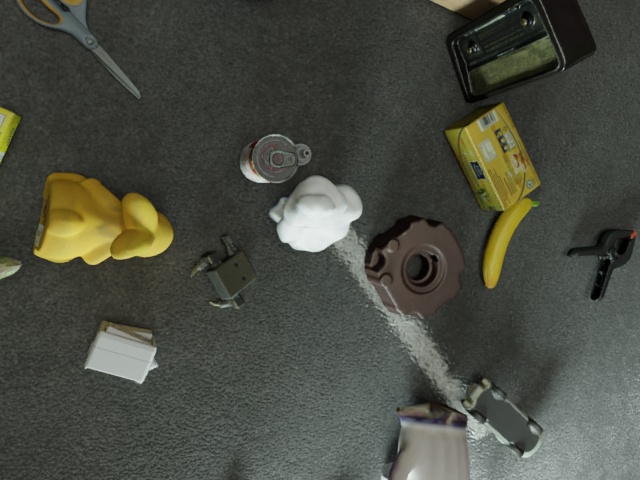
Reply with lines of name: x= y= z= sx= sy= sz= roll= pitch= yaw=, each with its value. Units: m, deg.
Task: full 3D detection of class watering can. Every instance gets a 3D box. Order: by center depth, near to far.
watering can: x=0.216 y=0.401 z=0.884 sx=0.344 sy=0.103 sz=0.228 roll=26 pitch=61 yaw=-44

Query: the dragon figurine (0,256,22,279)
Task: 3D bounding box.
dragon figurine: x=-0.529 y=-0.039 z=0.535 sx=0.408 sy=0.244 sz=0.122 roll=23 pitch=92 yaw=-22

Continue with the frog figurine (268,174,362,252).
frog figurine: x=0.002 y=-0.039 z=0.765 sx=0.138 sy=0.160 sz=0.122 roll=-16 pitch=101 yaw=-18
